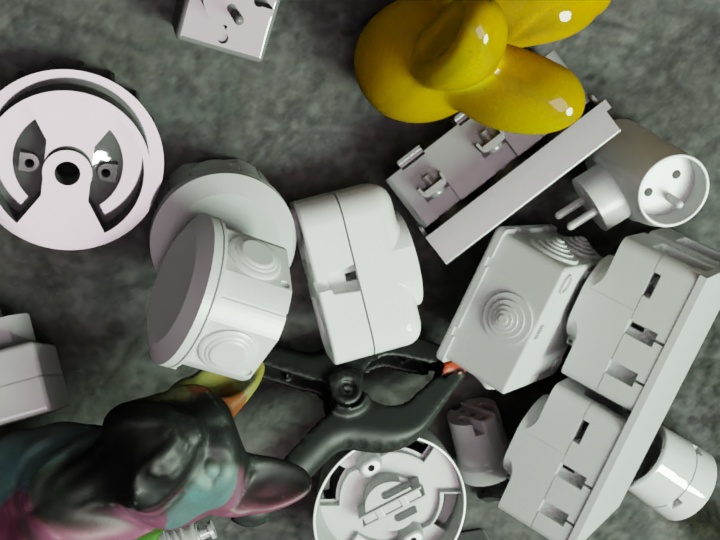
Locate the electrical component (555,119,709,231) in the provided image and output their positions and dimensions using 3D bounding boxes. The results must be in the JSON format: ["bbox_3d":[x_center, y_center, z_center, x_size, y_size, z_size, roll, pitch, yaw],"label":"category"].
[{"bbox_3d":[0.153,-0.049,0.638,0.079,0.077,0.044,-32,116,2],"label":"electrical component"}]

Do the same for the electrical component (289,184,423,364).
[{"bbox_3d":[0.000,0.000,0.625,0.059,0.054,0.095,-15,98,-8],"label":"electrical component"}]

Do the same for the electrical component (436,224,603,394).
[{"bbox_3d":[0.101,0.023,0.646,0.100,0.048,0.099,-6,124,-59],"label":"electrical component"}]

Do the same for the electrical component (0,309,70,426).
[{"bbox_3d":[-0.201,0.047,0.607,0.047,0.066,0.076,-15,86,-7],"label":"electrical component"}]

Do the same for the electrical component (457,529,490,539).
[{"bbox_3d":[0.057,0.223,0.732,0.083,0.075,0.047,-6,114,-11],"label":"electrical component"}]

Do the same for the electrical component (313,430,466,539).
[{"bbox_3d":[0.018,0.147,0.694,0.099,0.064,0.099,-1,105,-3],"label":"electrical component"}]

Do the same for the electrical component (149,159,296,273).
[{"bbox_3d":[-0.079,-0.023,0.609,0.080,0.051,0.080,-5,114,-11],"label":"electrical component"}]

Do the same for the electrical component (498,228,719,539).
[{"bbox_3d":[0.158,0.069,0.667,0.105,0.060,0.186,-11,126,-60],"label":"electrical component"}]

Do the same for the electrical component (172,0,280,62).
[{"bbox_3d":[-0.063,-0.142,0.547,0.047,0.076,0.065,13,109,-18],"label":"electrical component"}]

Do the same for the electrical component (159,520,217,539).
[{"bbox_3d":[-0.130,0.181,0.690,0.078,0.040,0.040,-22,116,-4],"label":"electrical component"}]

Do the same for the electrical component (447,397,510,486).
[{"bbox_3d":[0.080,0.113,0.712,0.040,0.040,0.046,-19,111,-5],"label":"electrical component"}]

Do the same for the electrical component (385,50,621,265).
[{"bbox_3d":[0.078,-0.067,0.619,0.121,0.078,0.063,-38,94,4],"label":"electrical component"}]

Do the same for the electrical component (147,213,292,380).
[{"bbox_3d":[-0.074,0.015,0.552,0.051,0.080,0.080,19,107,-26],"label":"electrical component"}]

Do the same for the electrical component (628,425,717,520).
[{"bbox_3d":[0.210,0.138,0.745,0.047,0.055,0.055,33,102,-19],"label":"electrical component"}]
